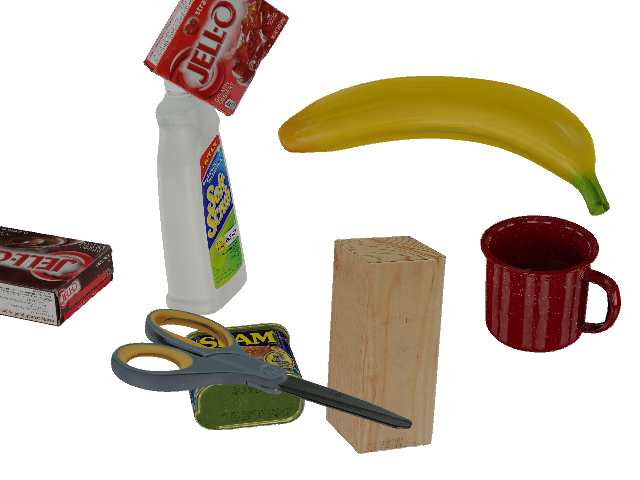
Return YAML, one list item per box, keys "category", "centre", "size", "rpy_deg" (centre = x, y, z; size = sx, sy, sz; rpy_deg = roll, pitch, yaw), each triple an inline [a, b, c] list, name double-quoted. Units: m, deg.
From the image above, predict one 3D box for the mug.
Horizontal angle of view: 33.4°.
- category: "mug"
  centre: [0.186, 0.040, 0.863]
  size: [0.117, 0.081, 0.093]
  rpy_deg: [16, 36, 31]

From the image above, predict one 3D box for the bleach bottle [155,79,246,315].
- category: "bleach bottle"
  centre: [-0.135, -0.054, 1.128]
  size: [0.068, 0.251, 0.102]
  rpy_deg: [5, 27, 24]

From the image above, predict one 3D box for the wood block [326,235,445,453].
- category: "wood block"
  centre: [0.067, 0.107, 1.124]
  size: [0.090, 0.206, 0.091]
  rpy_deg: [-3, 16, -22]

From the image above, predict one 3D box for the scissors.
- category: "scissors"
  centre: [-0.050, 0.091, 0.675]
  size: [0.202, 0.016, 0.096]
  rpy_deg: [24, 31, 35]

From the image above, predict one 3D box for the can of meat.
- category: "can of meat"
  centre: [-0.069, 0.121, 0.945]
  size: [0.102, 0.057, 0.084]
  rpy_deg: [-4, 27, -12]

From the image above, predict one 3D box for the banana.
- category: "banana"
  centre: [0.076, -0.067, 0.631]
  size: [0.198, 0.069, 0.037]
  rpy_deg: [11, -35, 12]

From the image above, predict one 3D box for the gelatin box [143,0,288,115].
- category: "gelatin box"
  centre: [-0.077, -0.149, 0.797]
  size: [0.073, 0.089, 0.030]
  rpy_deg: [28, 6, -33]

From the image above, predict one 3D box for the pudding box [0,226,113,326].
- category: "pudding box"
  centre: [-0.243, 0.028, 0.886]
  size: [0.114, 0.039, 0.090]
  rpy_deg: [7, 24, 17]
